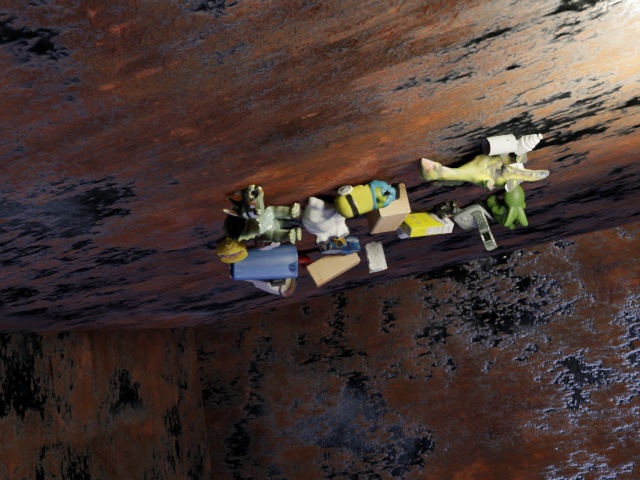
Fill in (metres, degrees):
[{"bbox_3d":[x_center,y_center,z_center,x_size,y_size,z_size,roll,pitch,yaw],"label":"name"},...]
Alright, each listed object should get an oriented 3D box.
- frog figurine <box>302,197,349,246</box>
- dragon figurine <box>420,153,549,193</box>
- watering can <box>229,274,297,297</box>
[{"bbox_3d":[0.005,-0.075,1.490,0.137,0.125,0.156,-4,135,35],"label":"frog figurine"},{"bbox_3d":[0.427,-0.182,1.414,0.410,0.122,0.242,2,179,-41],"label":"dragon figurine"},{"bbox_3d":[-0.228,0.172,2.203,0.225,0.104,0.347,16,-176,19],"label":"watering can"}]
